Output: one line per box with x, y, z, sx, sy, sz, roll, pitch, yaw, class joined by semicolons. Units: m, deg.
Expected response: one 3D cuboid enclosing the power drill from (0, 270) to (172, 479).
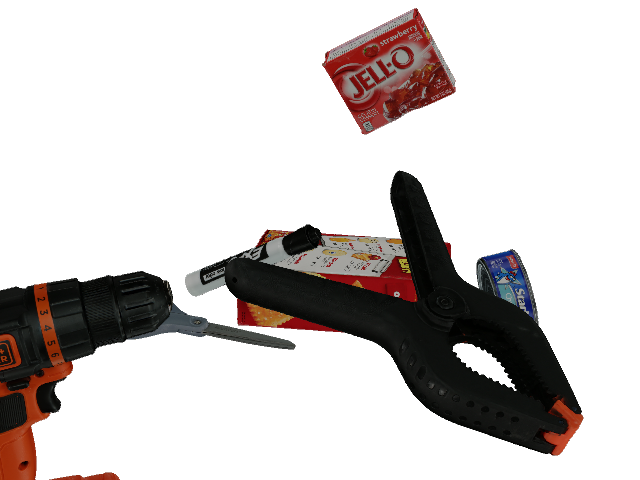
-0.175;0.115;0.698;0.184;0.188;0.057;-12;25;-8;power drill

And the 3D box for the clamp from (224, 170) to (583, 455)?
0.056;0.048;0.620;0.164;0.036;0.210;-23;56;-34;clamp

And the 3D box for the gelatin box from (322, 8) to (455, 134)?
0.057;-0.139;0.886;0.089;0.073;0.030;-23;26;19;gelatin box

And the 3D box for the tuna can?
0.170;0.053;0.979;0.033;0.086;0.086;-13;0;-1;tuna can

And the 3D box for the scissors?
-0.125;0.072;1.036;0.201;0.016;0.096;3;32;-4;scissors

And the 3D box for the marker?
-0.051;0.015;0.814;0.121;0.020;0.020;-22;-10;27;marker

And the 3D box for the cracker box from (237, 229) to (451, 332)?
0.030;0.046;1.141;0.214;0.072;0.164;4;15;6;cracker box
